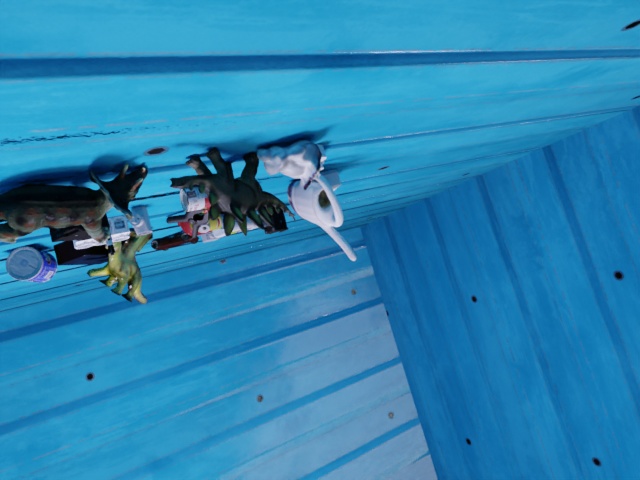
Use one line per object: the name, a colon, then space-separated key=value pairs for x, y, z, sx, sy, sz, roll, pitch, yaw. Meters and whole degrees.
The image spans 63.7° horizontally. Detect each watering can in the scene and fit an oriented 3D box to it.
watering can: x=0.005 y=-0.087 z=1.734 sx=0.105 sy=0.341 sz=0.225 roll=-35 pitch=-151 yaw=-26

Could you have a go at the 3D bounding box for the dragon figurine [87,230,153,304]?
dragon figurine: x=-0.645 y=0.075 z=1.780 sx=0.123 sy=0.245 sz=0.404 roll=25 pitch=166 yaw=15

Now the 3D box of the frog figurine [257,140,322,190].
frog figurine: x=-0.081 y=-0.209 z=1.310 sx=0.159 sy=0.123 sz=0.137 roll=22 pitch=172 yaw=-14
